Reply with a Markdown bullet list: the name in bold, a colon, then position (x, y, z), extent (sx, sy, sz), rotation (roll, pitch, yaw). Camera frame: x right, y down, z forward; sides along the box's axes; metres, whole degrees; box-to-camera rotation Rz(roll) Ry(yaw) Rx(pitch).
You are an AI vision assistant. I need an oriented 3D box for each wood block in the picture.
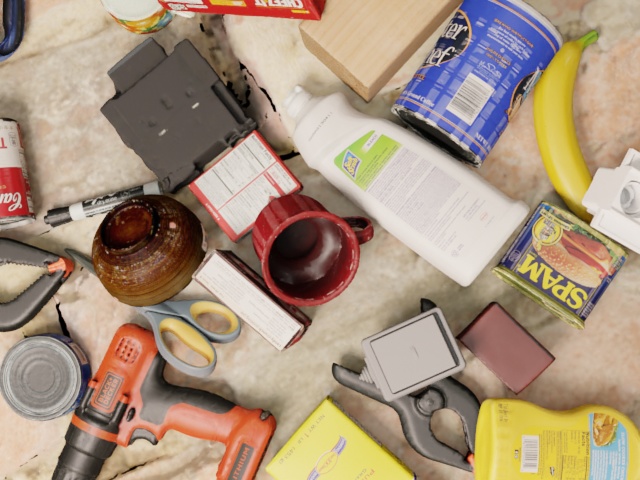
- **wood block**: position (0.083, -0.241, 1.019), extent (0.090, 0.091, 0.206), rotation (43, 91, 4)

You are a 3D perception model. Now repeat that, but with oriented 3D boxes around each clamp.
- **clamp**: position (0.108, 0.144, 1.028), extent (0.171, 0.039, 0.120), rotation (45, 95, 2)
- **clamp**: position (-0.352, 0.044, 1.060), extent (0.210, 0.036, 0.164), rotation (-23, 86, 3)

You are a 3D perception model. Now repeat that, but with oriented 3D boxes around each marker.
- **marker**: position (-0.217, -0.035, 1.064), extent (0.121, 0.020, 0.020), rotation (-15, 87, 3)

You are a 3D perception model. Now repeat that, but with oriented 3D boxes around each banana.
- **banana**: position (0.242, -0.107, 1.031), extent (0.069, 0.037, 0.198), rotation (-2, 87, 3)

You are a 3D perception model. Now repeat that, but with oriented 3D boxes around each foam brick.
- **foam brick**: position (0.176, 0.103, 1.018), extent (0.078, 0.053, 0.051), rotation (44, 90, 5)

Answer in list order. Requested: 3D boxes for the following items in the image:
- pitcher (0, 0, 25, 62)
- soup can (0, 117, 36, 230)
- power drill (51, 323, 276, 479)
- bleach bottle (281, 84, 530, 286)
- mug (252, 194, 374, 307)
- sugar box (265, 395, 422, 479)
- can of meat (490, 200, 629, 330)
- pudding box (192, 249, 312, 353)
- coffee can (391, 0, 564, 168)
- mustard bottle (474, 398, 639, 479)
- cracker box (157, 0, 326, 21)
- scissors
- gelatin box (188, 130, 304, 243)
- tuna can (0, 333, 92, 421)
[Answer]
- **pitcher**: position (-0.380, -0.286, 1.037), extent (0.145, 0.149, 0.243), rotation (-2, 82, 15)
- **soup can**: position (-0.321, -0.063, 1.048), extent (0.068, 0.068, 0.102), rotation (-11, 86, 3)
- **power drill**: position (-0.150, 0.196, 1.031), extent (0.187, 0.057, 0.184), rotation (24, 89, 4)
- **bleach bottle**: position (0.072, -0.069, 1.028), extent (0.251, 0.068, 0.102), rotation (39, 89, 7)
- **mug**: position (-0.007, 0.001, 1.008), extent (0.117, 0.081, 0.093), rotation (-20, 113, -8)
- **sugar box**: position (0.043, 0.243, 1.023), extent (0.176, 0.048, 0.093), rotation (41, 90, 5)
- **can of meat**: position (0.229, 0.023, 1.017), extent (0.102, 0.057, 0.084), rotation (34, 88, 5)
- **pudding box**: position (-0.062, 0.057, 1.015), extent (0.113, 0.090, 0.039), rotation (38, 91, 5)
- **coffee can**: position (0.148, -0.154, 1.005), extent (0.103, 0.103, 0.140), rotation (34, 90, 4)
- **mustard bottle**: position (0.243, 0.201, 0.995), extent (0.191, 0.058, 0.096), rotation (5, 82, -10)
- **cracker box**: position (-0.058, -0.315, 1.000), extent (0.164, 0.072, 0.213), rotation (7, 71, 20)
- **scissors**: position (-0.157, 0.056, 1.052), extent (0.096, 0.016, 0.202), rotation (-25, 58, -35)
- **gelatin box**: position (-0.072, -0.052, 1.051), extent (0.089, 0.030, 0.073), rotation (-40, 85, 1)
- **tuna can**: position (-0.271, 0.135, 1.053), extent (0.086, 0.033, 0.086), rotation (0, 87, 4)
